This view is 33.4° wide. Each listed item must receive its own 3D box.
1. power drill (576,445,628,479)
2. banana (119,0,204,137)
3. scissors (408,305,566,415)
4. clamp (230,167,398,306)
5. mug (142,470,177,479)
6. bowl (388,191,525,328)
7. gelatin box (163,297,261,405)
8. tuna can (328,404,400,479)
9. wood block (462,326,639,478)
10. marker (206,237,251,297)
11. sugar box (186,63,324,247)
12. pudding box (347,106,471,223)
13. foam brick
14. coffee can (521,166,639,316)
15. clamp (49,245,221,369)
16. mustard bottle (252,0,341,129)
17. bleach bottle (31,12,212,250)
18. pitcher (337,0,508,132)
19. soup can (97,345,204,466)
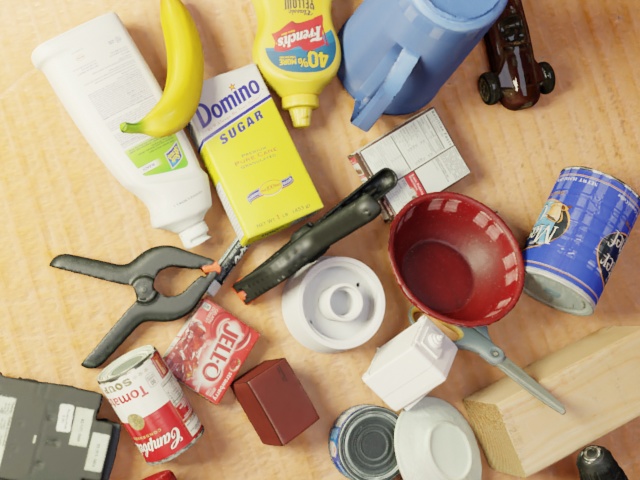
[{"bbox_3d":[0.285,0.335,1.158,0.187,0.057,0.184,-49,129,-22],"label":"power drill"},{"bbox_3d":[-0.149,-0.172,1.089,0.069,0.037,0.197,37,45,-33],"label":"banana"},{"bbox_3d":[0.194,0.110,1.171,0.202,0.016,0.096,25,57,20],"label":"scissors"},{"bbox_3d":[-0.007,0.001,1.103,0.210,0.164,0.036,-37,94,10],"label":"clamp"},{"bbox_3d":[-0.177,0.286,1.062,0.117,0.093,0.081,-26,87,19],"label":"mug"},{"bbox_3d":[0.141,0.029,1.171,0.162,0.055,0.162,8,63,-16],"label":"bowl"},{"bbox_3d":[-0.116,0.116,1.120,0.073,0.030,0.089,35,76,-11],"label":"gelatin box"},{"bbox_3d":[0.054,0.222,1.158,0.086,0.034,0.086,2,84,-17],"label":"tuna can"},{"bbox_3d":[0.279,0.179,1.201,0.205,0.091,0.090,-23,92,-18],"label":"wood block"},{"bbox_3d":[-0.087,0.008,1.146,0.020,0.020,0.121,37,75,-10],"label":"marker"},{"bbox_3d":[-0.076,-0.092,1.133,0.093,0.048,0.176,-24,84,-18],"label":"sugar box"},{"bbox_3d":[0.101,-0.085,1.202,0.113,0.039,0.090,-32,94,-19],"label":"pudding box"},{"bbox_3d":[-0.048,0.170,1.120,0.052,0.051,0.078,-31,94,-29],"label":"foam brick"},{"bbox_3d":[0.292,0.001,1.216,0.102,0.103,0.140,32,76,-12],"label":"coffee can"},{"bbox_3d":[-0.190,0.044,1.098,0.171,0.039,0.120,-27,97,-12],"label":"clamp"},{"bbox_3d":[-0.026,-0.217,1.167,0.096,0.058,0.191,-3,86,-16],"label":"mustard bottle"},{"bbox_3d":[-0.192,-0.102,1.104,0.102,0.068,0.251,-30,96,-17],"label":"bleach bottle"},{"bbox_3d":[0.100,-0.216,1.107,0.144,0.243,0.149,-15,83,-15],"label":"pitcher"},{"bbox_3d":[-0.170,0.165,1.071,0.068,0.069,0.102,-33,103,-17],"label":"soup can"}]
